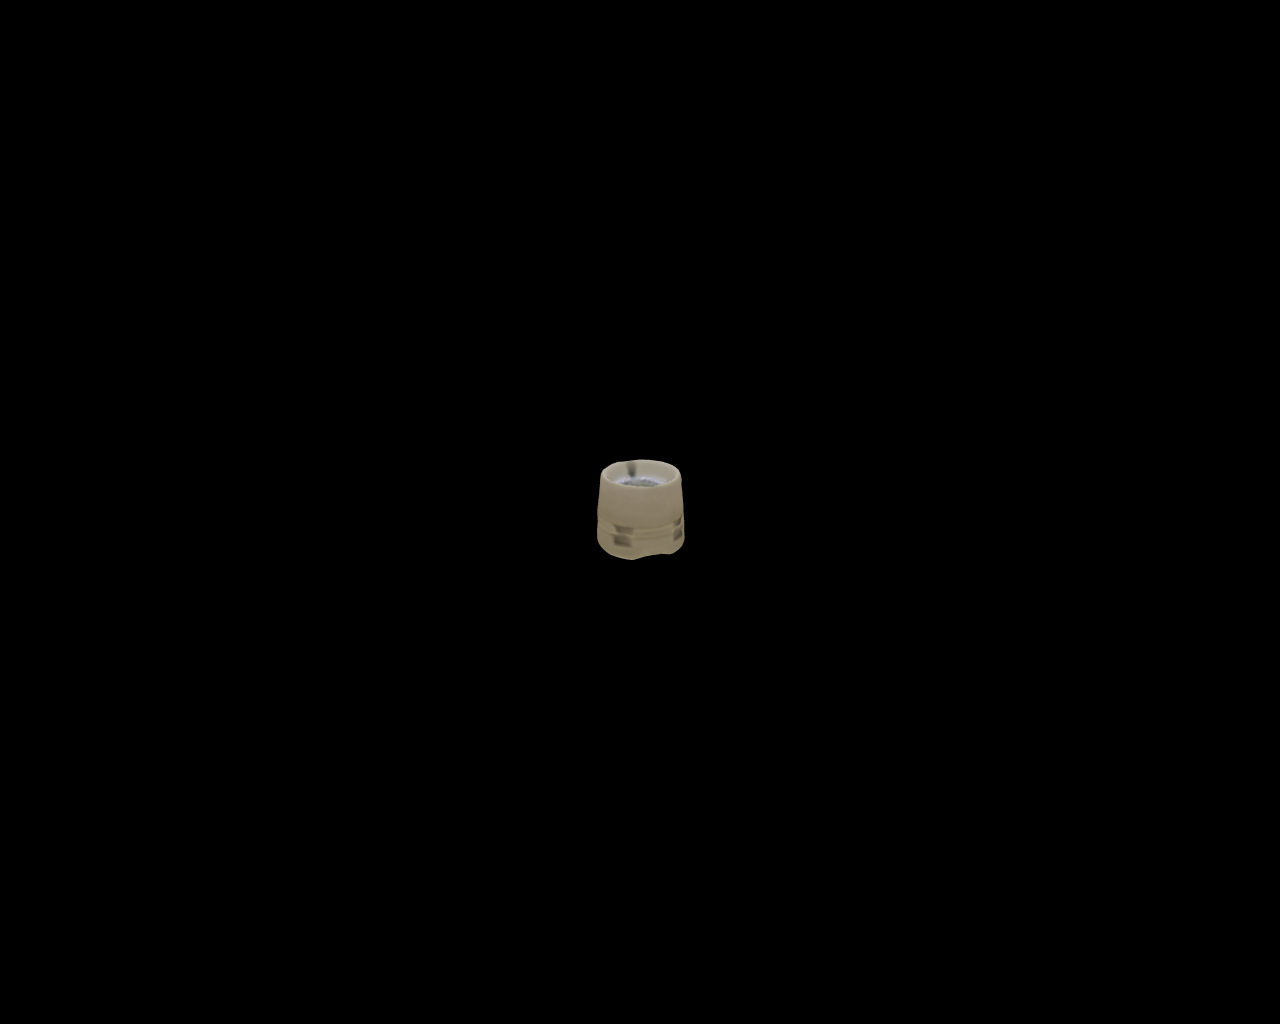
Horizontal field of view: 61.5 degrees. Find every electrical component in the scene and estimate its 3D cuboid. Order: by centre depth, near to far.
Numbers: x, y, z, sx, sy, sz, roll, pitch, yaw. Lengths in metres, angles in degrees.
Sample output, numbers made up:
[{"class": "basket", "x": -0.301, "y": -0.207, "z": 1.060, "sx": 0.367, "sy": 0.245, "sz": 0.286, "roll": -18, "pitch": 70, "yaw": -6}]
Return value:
[{"class": "electrical component", "x": 0.001, "y": -0.003, "z": 0.650, "sx": 0.055, "sy": 0.047, "sz": 0.055, "roll": 0, "pitch": 24, "yaw": 0}]
